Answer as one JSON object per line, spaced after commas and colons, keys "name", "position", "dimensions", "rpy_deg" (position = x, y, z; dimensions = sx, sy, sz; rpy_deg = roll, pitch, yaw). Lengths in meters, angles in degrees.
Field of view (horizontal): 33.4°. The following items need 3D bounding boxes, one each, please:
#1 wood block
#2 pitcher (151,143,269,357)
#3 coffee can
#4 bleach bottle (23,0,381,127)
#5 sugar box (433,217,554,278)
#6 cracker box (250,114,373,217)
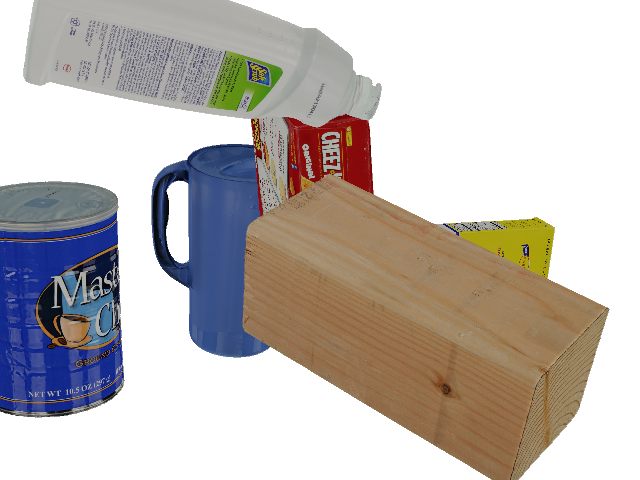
{"name": "wood block", "position": [0.058, 0.050, 0.666], "dimensions": [0.206, 0.091, 0.090], "rpy_deg": [28, 42, 28]}
{"name": "pitcher", "position": [-0.110, 0.013, 1.282], "dimensions": [0.149, 0.243, 0.144], "rpy_deg": [20, 26, 30]}
{"name": "coffee can", "position": [-0.192, 0.039, 0.753], "dimensions": [0.103, 0.140, 0.103], "rpy_deg": [1, 18, -1]}
{"name": "bleach bottle", "position": [-0.081, -0.129, 0.774], "dimensions": [0.250, 0.068, 0.103], "rpy_deg": [15, -37, -12]}
{"name": "sugar box", "position": [0.190, 0.026, 1.272], "dimensions": [0.176, 0.093, 0.048], "rpy_deg": [-5, 20, -24]}
{"name": "cracker box", "position": [-0.011, -0.062, 0.988], "dimensions": [0.072, 0.164, 0.214], "rpy_deg": [-9, 24, -11]}
